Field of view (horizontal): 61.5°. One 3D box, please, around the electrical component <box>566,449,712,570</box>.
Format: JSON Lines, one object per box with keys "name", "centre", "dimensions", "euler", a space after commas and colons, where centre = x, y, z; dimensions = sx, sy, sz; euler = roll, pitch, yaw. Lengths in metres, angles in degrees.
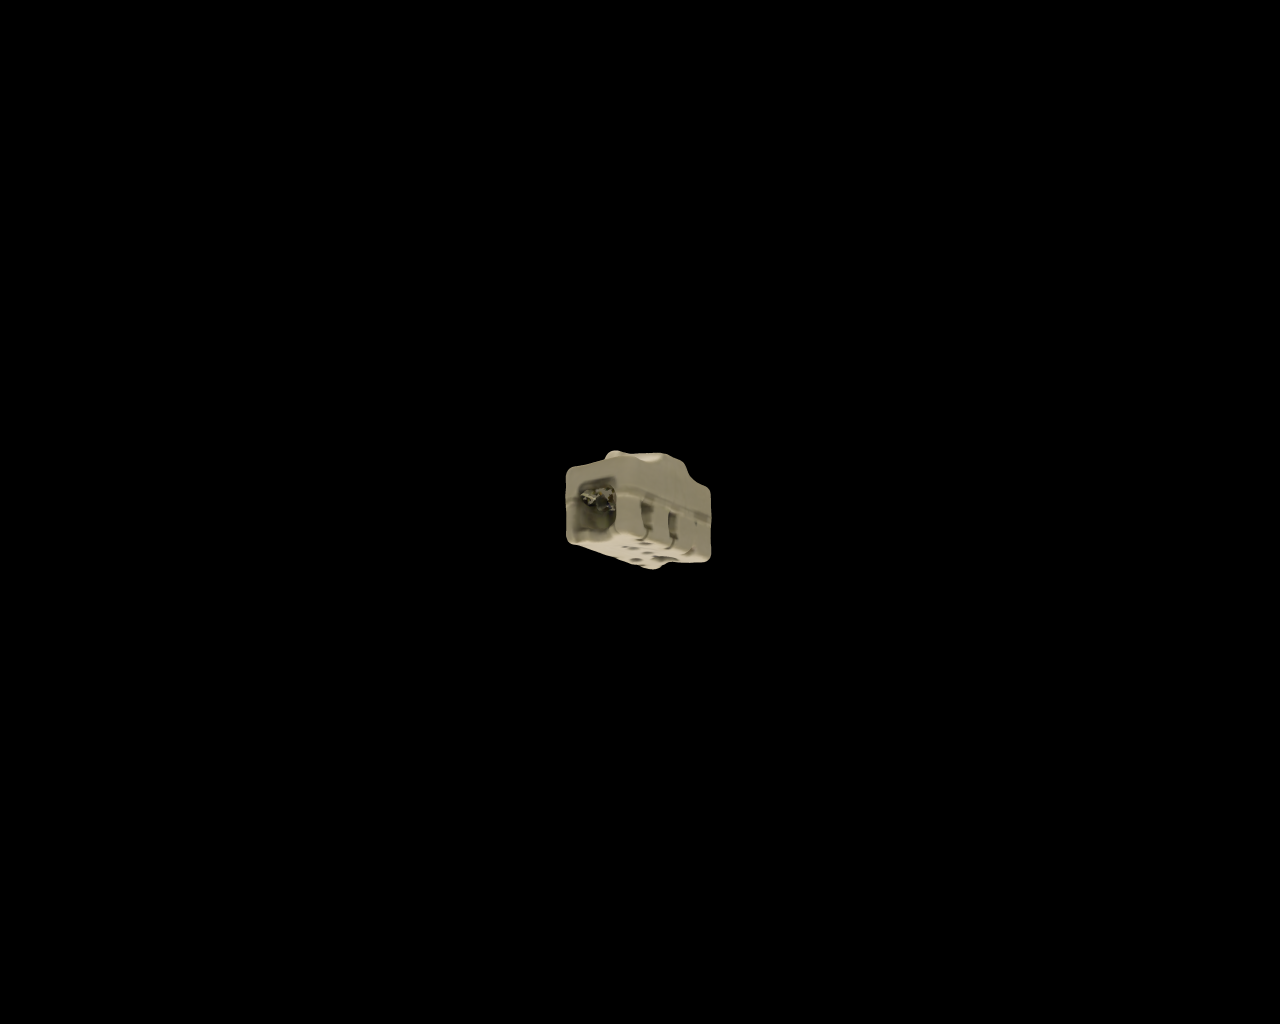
{"name": "electrical component", "centre": [0.001, -0.003, 0.650], "dimensions": [0.050, 0.056, 0.089], "euler": [-11, -19, 34]}
